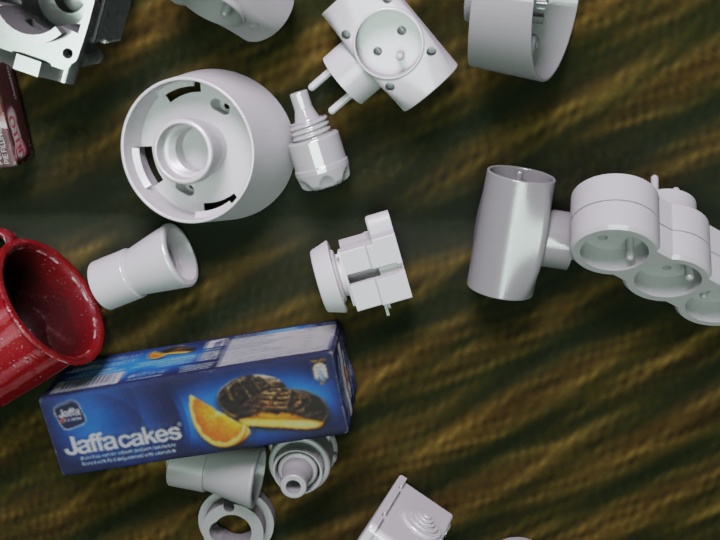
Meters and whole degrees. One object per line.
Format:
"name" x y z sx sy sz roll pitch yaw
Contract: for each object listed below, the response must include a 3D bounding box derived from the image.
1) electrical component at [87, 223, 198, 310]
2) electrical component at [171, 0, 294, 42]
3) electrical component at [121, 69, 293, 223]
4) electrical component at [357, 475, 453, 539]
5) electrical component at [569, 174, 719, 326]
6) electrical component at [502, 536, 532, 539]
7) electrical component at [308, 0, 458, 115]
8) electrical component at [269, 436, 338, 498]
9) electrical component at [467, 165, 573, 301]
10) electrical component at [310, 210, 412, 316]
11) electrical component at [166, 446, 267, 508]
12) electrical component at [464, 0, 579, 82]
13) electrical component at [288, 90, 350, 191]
"electrical component" -0.146 0.001 0.710 0.065 0.044 0.044 -21 105 16
"electrical component" -0.092 -0.174 0.636 0.079 0.077 0.044 14 77 39
"electrical component" -0.098 -0.077 0.680 0.099 0.064 0.099 3 102 16
"electrical component" 0.017 0.201 0.732 0.048 0.100 0.099 33 108 7
"electrical component" 0.188 -0.025 0.661 0.138 0.073 0.052 24 145 -24
"electrical component" 0.112 0.221 0.756 0.055 0.047 0.055 1 108 4
"electrical component" 0.005 -0.128 0.653 0.079 0.044 0.077 -39 101 15
"electrical component" -0.041 0.132 0.732 0.048 0.062 0.048 1 108 4
"electrical component" 0.113 -0.021 0.679 0.079 0.043 0.077 9 108 1
"electrical component" 0.000 0.000 0.695 0.055 0.048 0.066 -16 107 2
"electrical component" -0.102 0.138 0.751 0.065 0.044 0.044 9 109 6
"electrical component" 0.093 -0.158 0.611 0.064 0.099 0.099 8 109 9
"electrical component" -0.030 -0.082 0.676 0.035 0.035 0.061 -15 104 9
